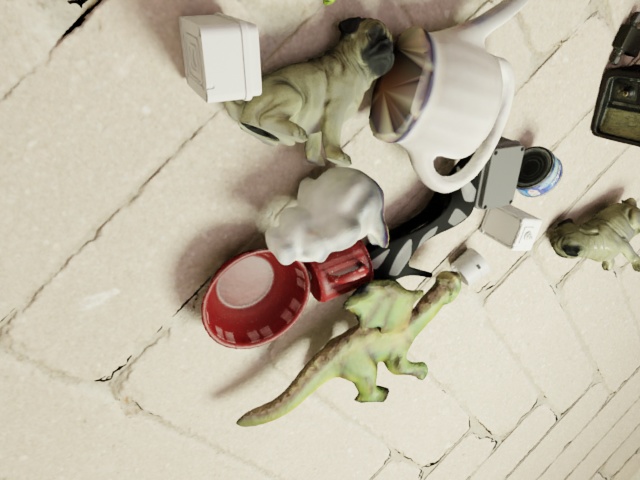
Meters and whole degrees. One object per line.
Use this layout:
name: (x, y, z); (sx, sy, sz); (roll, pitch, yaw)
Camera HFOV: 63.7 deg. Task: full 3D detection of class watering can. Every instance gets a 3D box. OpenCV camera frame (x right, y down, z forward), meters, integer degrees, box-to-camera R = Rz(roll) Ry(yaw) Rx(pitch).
watering can: (0.192, -0.236, 0.714); (0.224, 0.344, 0.105); (7, 15, -31)

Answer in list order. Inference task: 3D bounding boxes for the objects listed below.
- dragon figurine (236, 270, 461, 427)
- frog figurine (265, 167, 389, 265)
dragon figurine: (0.061, 0.146, 0.793); (0.413, 0.237, 0.124); (-19, 43, -24)
frog figurine: (0.002, -0.034, 0.681); (0.160, 0.120, 0.140); (-6, 43, -25)
